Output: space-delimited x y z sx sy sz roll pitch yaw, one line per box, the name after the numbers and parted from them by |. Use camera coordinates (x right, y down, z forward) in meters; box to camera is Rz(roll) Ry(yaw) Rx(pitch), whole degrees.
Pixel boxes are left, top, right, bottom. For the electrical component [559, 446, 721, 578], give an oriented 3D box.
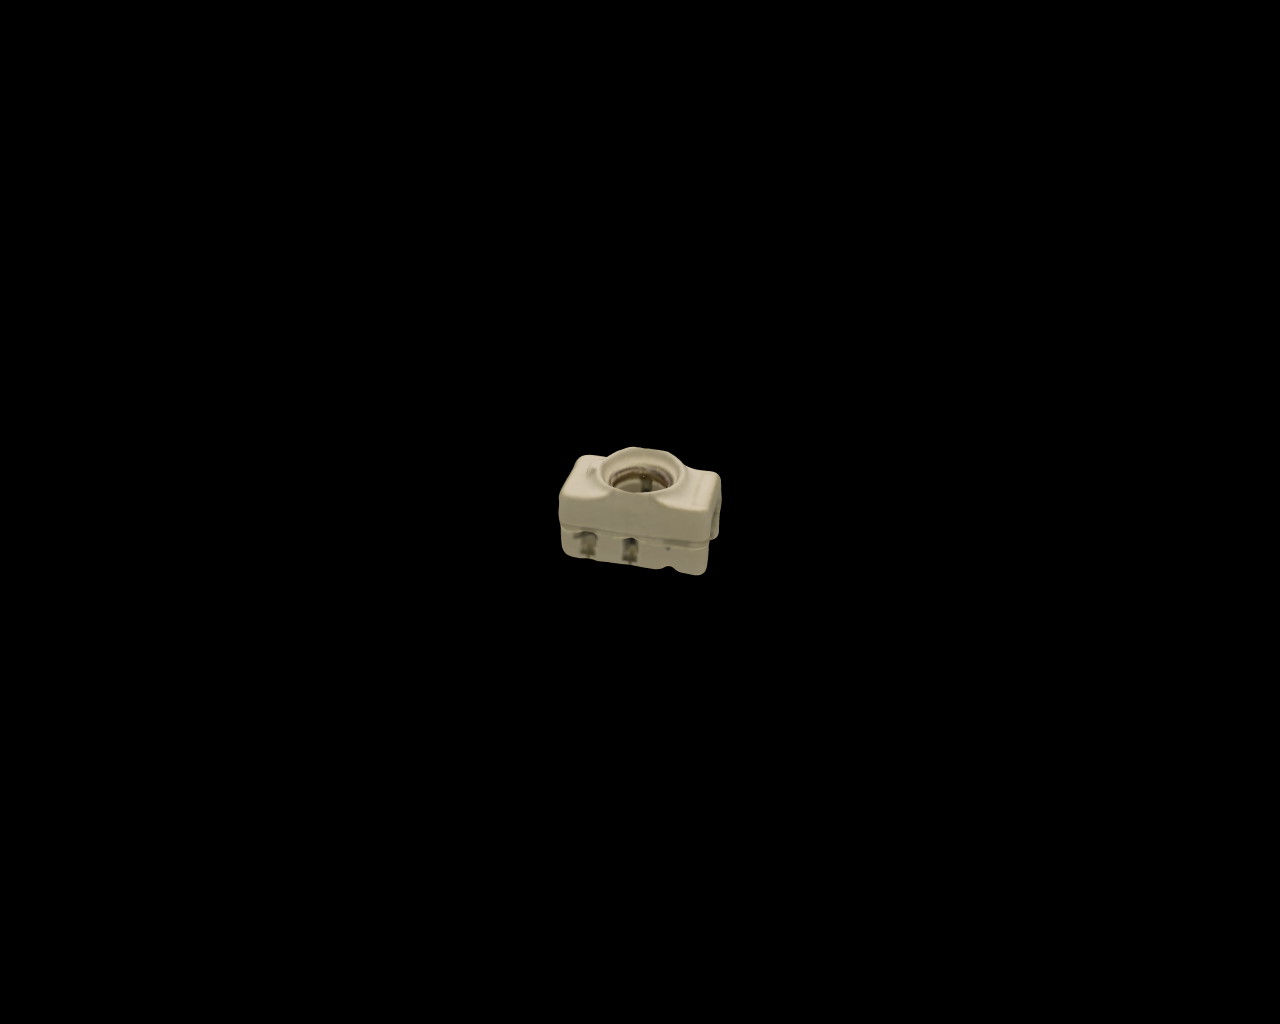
0.001 -0.003 0.650 0.089 0.055 0.050 8 36 11 | electrical component
